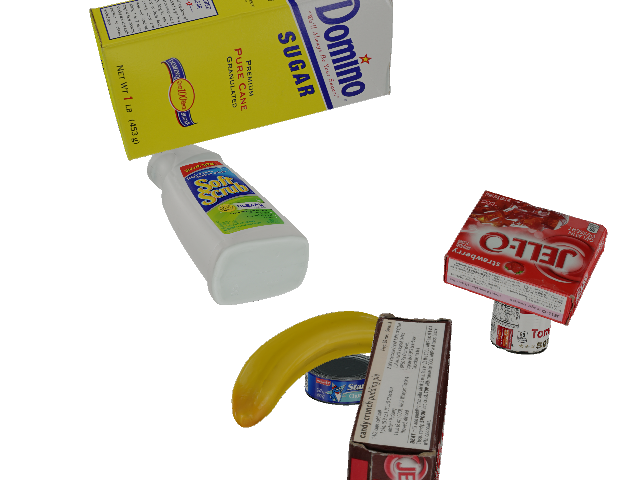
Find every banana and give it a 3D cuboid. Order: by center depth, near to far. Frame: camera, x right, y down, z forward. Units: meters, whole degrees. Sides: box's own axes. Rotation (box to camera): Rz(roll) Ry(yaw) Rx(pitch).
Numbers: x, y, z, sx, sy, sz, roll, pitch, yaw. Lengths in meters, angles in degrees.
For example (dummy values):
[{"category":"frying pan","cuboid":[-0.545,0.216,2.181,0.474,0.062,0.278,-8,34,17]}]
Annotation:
[{"category":"banana","cuboid":[-0.007,0.090,0.823,0.070,0.037,0.197,20,28,41]}]

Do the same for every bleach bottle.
[{"category":"bleach bottle","cuboid":[-0.112,-0.033,1.045,0.102,0.068,0.251,-9,34,-30]}]

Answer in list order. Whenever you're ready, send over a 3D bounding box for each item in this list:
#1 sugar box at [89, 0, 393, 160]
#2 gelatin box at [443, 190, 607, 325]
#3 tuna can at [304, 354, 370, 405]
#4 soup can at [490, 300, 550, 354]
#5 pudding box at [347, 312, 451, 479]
[{"category":"sugar box","cuboid":[-0.044,-0.114,0.654,0.176,0.048,0.093,-14,-39,-8]},{"category":"gelatin box","cuboid":[0.136,0.009,0.710,0.089,0.030,0.073,19,48,20]},{"category":"tuna can","cuboid":[0.024,0.155,1.203,0.086,0.034,0.086,2,14,-1]},{"category":"soup can","cuboid":[0.232,0.071,1.220,0.068,0.102,0.068,3,17,-1]},{"category":"pudding box","cuboid":[0.034,0.096,0.467,0.039,0.090,0.113,6,25,5]}]
